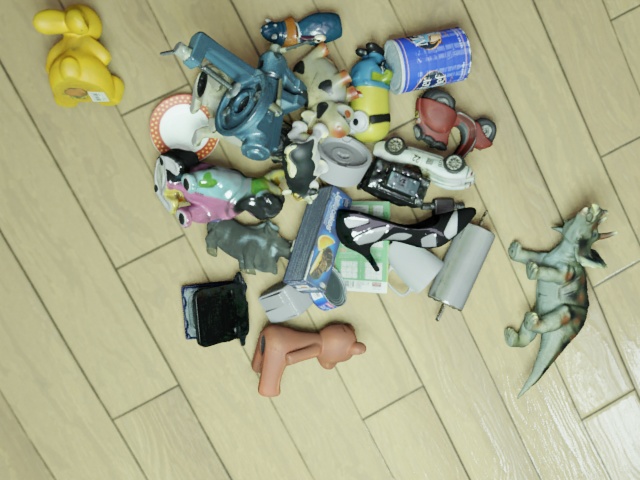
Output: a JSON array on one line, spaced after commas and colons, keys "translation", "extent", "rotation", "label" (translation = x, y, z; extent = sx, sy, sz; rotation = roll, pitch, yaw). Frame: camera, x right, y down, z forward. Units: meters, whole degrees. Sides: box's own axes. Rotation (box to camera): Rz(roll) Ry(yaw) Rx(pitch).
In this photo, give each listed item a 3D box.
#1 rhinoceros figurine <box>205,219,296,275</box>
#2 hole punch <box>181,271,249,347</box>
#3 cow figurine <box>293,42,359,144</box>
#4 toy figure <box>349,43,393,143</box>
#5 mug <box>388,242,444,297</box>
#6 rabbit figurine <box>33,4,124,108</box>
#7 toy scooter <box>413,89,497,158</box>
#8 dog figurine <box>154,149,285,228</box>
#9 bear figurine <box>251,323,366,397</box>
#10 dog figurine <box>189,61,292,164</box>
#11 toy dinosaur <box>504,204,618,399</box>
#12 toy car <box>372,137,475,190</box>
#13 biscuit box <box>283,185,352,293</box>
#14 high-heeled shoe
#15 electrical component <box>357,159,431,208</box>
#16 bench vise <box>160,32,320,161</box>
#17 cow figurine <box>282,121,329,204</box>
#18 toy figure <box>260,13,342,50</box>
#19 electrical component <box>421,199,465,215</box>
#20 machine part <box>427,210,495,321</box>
[{"translation": [-0.127, 0.010, 1.025], "extent": [0.190, 0.073, 0.112], "rotation": [20, 79, -7], "label": "rhinoceros figurine"}, {"translation": [-0.200, 0.135, 1.018], "extent": [0.116, 0.092, 0.142], "rotation": [-7, 92, -38], "label": "hole punch"}, {"translation": [0.002, -0.259, 0.983], "extent": [0.127, 0.085, 0.195], "rotation": [-33, 56, 8], "label": "cow figurine"}, {"translation": [0.099, -0.279, 1.036], "extent": [0.089, 0.082, 0.180], "rotation": [7, 89, -9], "label": "toy figure"}, {"translation": [0.171, 0.051, 1.068], "extent": [0.107, 0.081, 0.109], "rotation": [43, 91, 6], "label": "mug"}, {"translation": [-0.425, -0.335, 0.932], "extent": [0.122, 0.162, 0.173], "rotation": [-1, 75, 4], "label": "rabbit figurine"}, {"translation": [0.255, -0.205, 1.067], "extent": [0.184, 0.075, 0.135], "rotation": [26, 90, -14], "label": "toy scooter"}, {"translation": [-0.170, -0.096, 0.986], "extent": [0.219, 0.192, 0.108], "rotation": [-8, 126, -39], "label": "dog figurine"}, {"translation": [-0.021, 0.218, 1.027], "extent": [0.196, 0.120, 0.131], "rotation": [7, 109, -22], "label": "bear figurine"}, {"translation": [-0.131, -0.236, 0.996], "extent": [0.190, 0.121, 0.172], "rotation": [3, 89, -35], "label": "dog figurine"}, {"translation": [0.491, 0.121, 1.102], "extent": [0.192, 0.131, 0.404], "rotation": [2, 99, -8], "label": "toy dinosaur"}, {"translation": [0.198, -0.143, 1.028], "extent": [0.202, 0.073, 0.056], "rotation": [21, 80, 18], "label": "toy car"}, {"translation": [-0.002, -0.003, 1.001], "extent": [0.059, 0.063, 0.202], "rotation": [34, 62, -36], "label": "biscuit box"}, {"translation": [0.154, -0.043, 0.986], "extent": [0.249, 0.086, 0.145], "rotation": [-29, 106, -1], "label": "high-heeled shoe"}, {"translation": [0.140, -0.105, 1.023], "extent": [0.115, 0.134, 0.058], "rotation": [19, 89, -7], "label": "electrical component"}, {"translation": [-0.122, -0.254, 0.853], "extent": [0.240, 0.129, 0.223], "rotation": [29, 72, -42], "label": "bench vise"}, {"translation": [-0.031, -0.118, 0.944], "extent": [0.068, 0.167, 0.098], "rotation": [15, 47, 14], "label": "cow figurine"}, {"translation": [-0.036, -0.394, 1.019], "extent": [0.154, 0.064, 0.057], "rotation": [-10, 123, -6], "label": "toy figure"}, {"translation": [0.252, -0.053, 1.099], "extent": [0.094, 0.021, 0.063], "rotation": [-3, 94, -9], "label": "electrical component"}, {"translation": [0.284, 0.052, 1.082], "extent": [0.079, 0.079, 0.243], "rotation": [24, 88, -9], "label": "machine part"}]
